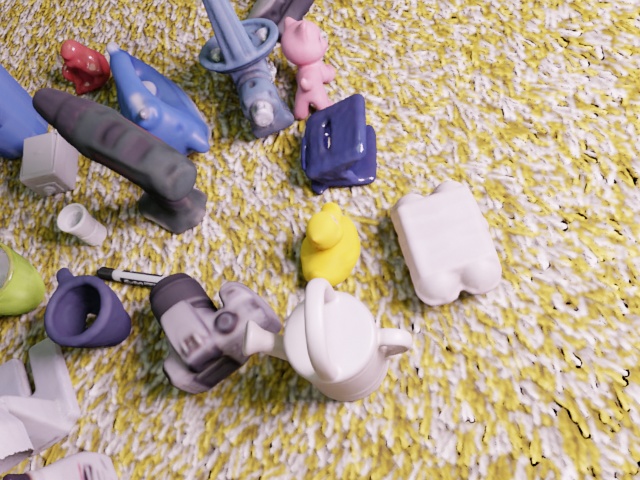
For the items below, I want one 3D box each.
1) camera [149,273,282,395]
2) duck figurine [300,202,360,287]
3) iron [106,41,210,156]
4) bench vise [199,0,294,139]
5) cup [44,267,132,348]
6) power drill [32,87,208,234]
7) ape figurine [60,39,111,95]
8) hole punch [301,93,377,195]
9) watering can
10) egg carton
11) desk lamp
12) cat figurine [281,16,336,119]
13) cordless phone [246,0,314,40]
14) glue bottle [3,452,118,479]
[{"bbox_3d":[-0.145,0.093,0.702,0.143,0.101,0.136,-38,63,-5],"label":"camera"},{"bbox_3d":[0.007,0.003,0.714,0.077,0.086,0.104,11,69,18],"label":"duck figurine"},{"bbox_3d":[-0.268,-0.218,0.852,0.118,0.142,0.257,-33,62,-2],"label":"iron"},{"bbox_3d":[-0.100,-0.262,0.787,0.121,0.220,0.207,-37,63,-5],"label":"bench vise"},{"bbox_3d":[-0.295,0.093,0.742,0.092,0.095,0.117,-37,63,-4],"label":"cup"},{"bbox_3d":[-0.242,-0.096,0.752,0.229,0.209,0.076,26,74,23],"label":"power drill"},{"bbox_3d":[-0.393,-0.292,0.945,0.077,0.092,0.076,27,75,23],"label":"ape figurine"},{"bbox_3d":[0.022,-0.129,0.768,0.101,0.091,0.108,-5,65,12],"label":"hole punch"},{"bbox_3d":[0.005,0.108,0.606,0.173,0.194,0.100,-24,62,3],"label":"watering can"},{"bbox_3d":[0.151,0.003,0.688,0.107,0.069,0.150,-18,63,5],"label":"egg carton"},{"bbox_3d":[-0.382,0.196,0.650,0.118,0.214,0.203,-31,62,-1],"label":"desk lamp"},{"bbox_3d":[-0.021,-0.256,0.822,0.067,0.118,0.128,-7,64,11],"label":"cat figurine"},{"bbox_3d":[-0.082,-0.411,0.870,0.094,0.185,0.148,15,70,20],"label":"cordless phone"},{"bbox_3d":[-0.276,0.264,0.615,0.037,0.173,0.078,-33,62,-2],"label":"glue bottle"}]
